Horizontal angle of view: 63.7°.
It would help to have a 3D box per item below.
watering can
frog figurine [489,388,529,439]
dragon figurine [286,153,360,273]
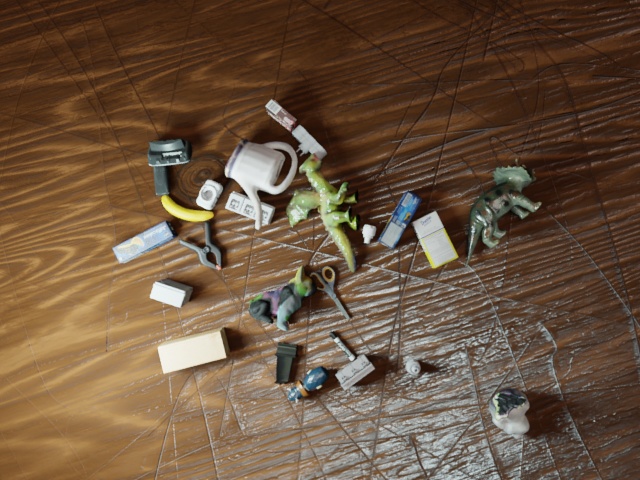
[{"bbox_3d":[-0.211,-0.207,1.694,0.225,0.102,0.355,21,59,6],"label":"watering can"},{"bbox_3d":[0.646,0.581,1.729,0.138,0.124,0.156,-44,126,-11],"label":"frog figurine"},{"bbox_3d":[0.005,-0.088,1.749,0.243,0.123,0.407,2,101,16],"label":"dragon figurine"}]
